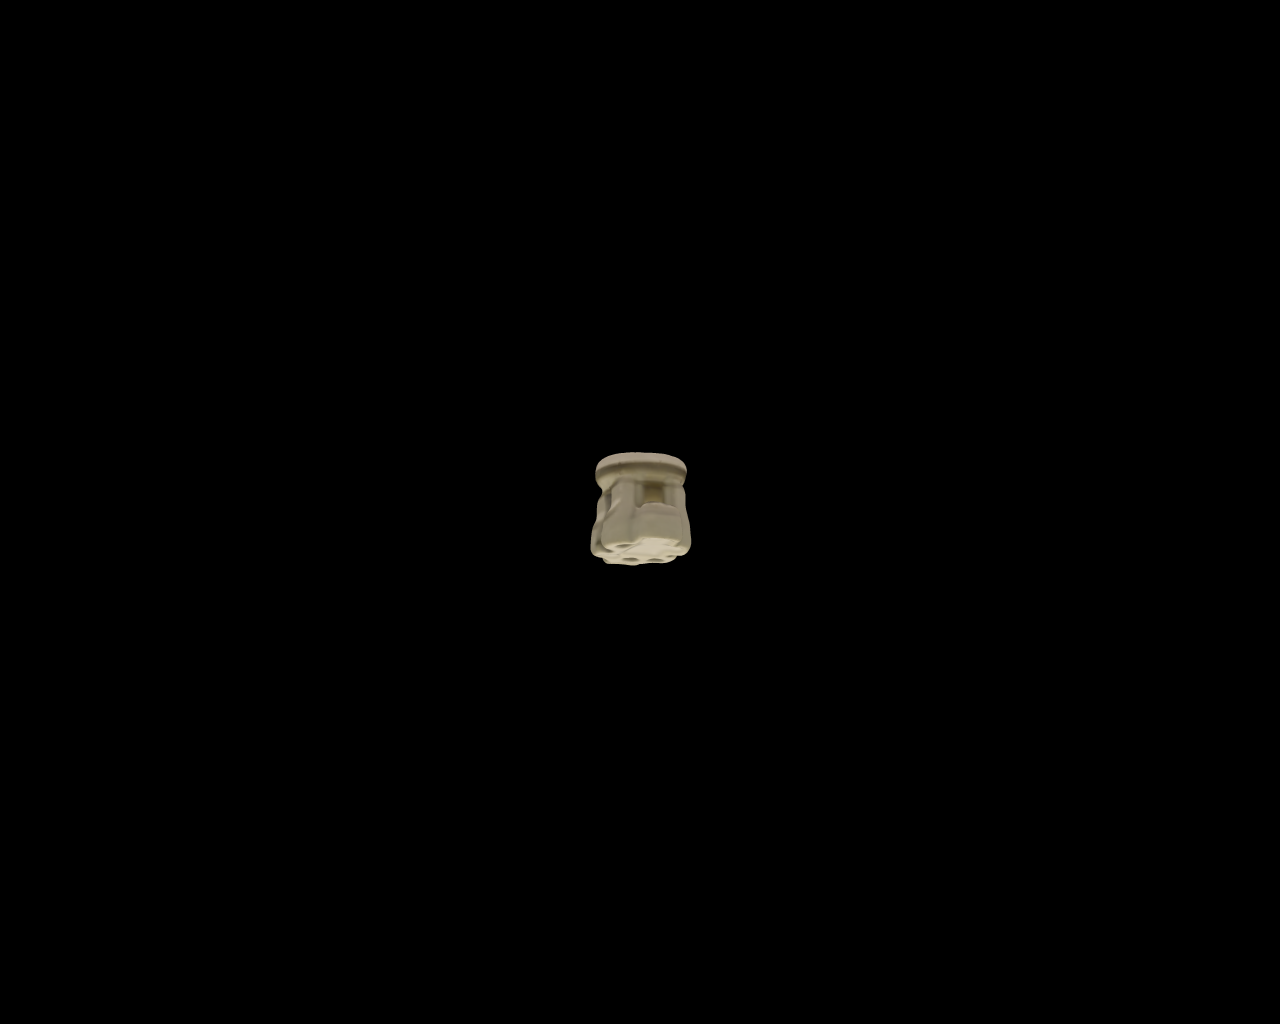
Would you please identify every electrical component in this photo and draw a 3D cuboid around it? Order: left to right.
[{"bbox_3d":[0.001,-0.003,0.650,0.058,0.057,0.078,6,-17,-19],"label":"electrical component"}]
